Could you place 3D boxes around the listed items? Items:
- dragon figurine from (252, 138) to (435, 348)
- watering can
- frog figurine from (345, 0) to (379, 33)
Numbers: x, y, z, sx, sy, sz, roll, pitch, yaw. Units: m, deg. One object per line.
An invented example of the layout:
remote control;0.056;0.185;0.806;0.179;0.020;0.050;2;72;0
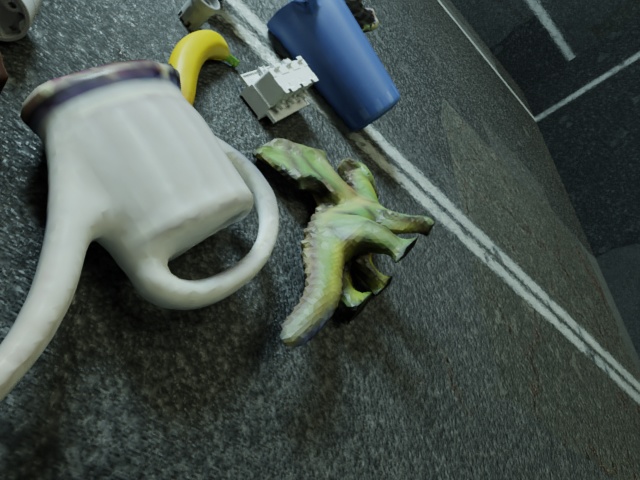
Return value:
dragon figurine;0.002;-0.033;0.653;0.245;0.120;0.414;44;28;13
watering can;-0.155;-0.036;0.410;0.224;0.102;0.352;55;31;1
frog figurine;0.031;-0.471;1.078;0.137;0.122;0.161;15;14;-37
